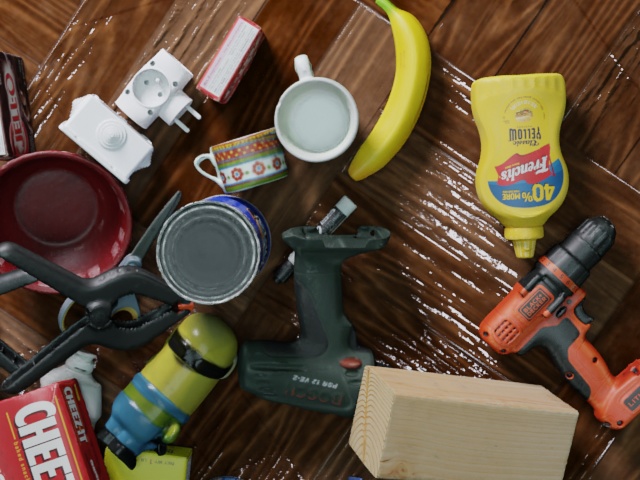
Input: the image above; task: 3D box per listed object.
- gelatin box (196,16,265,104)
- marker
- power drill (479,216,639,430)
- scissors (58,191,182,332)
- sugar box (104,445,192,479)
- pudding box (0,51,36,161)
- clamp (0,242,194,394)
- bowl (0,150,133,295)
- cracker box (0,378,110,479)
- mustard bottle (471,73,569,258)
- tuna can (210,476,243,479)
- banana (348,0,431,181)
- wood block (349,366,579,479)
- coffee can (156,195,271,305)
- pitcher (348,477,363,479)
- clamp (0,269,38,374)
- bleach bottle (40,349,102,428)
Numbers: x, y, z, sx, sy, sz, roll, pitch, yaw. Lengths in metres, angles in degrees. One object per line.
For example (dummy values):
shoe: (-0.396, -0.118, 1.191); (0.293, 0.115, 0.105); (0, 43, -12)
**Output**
gelatin box: (-0.092, -0.187, 1.118); (0.030, 0.073, 0.089); (30, 95, -2)
marker: (-0.008, 0.001, 1.157); (0.020, 0.020, 0.121); (43, 95, -2)
power drill: (0.292, 0.093, 1.137); (0.187, 0.057, 0.184); (44, 98, 1)
scissors: (-0.193, 0.041, 1.142); (0.202, 0.016, 0.096); (-41, 125, 8)
sugar box: (-0.196, 0.314, 1.174); (0.093, 0.048, 0.176); (6, 93, 2)
pudding box: (-0.336, -0.140, 1.121); (0.039, 0.090, 0.113); (-9, 94, 3)
clamp: (-0.237, 0.083, 1.112); (0.209, 0.036, 0.165); (2, 109, -23)
bowl: (-0.280, -0.026, 1.131); (0.162, 0.055, 0.162); (-4, 113, -10)
cracker box: (-0.333, 0.255, 1.099); (0.214, 0.072, 0.164); (-20, 85, 4)
mustard bottle: (0.212, -0.077, 1.124); (0.096, 0.058, 0.191); (-3, 95, -2)
tuna can: (-0.104, 0.306, 1.176); (0.086, 0.034, 0.086); (0, 94, 2)
banana: (0.080, -0.156, 1.135); (0.070, 0.037, 0.198); (11, 94, 19)
wood block: (0.147, 0.194, 1.098); (0.205, 0.090, 0.091); (8, 100, -18)
coffee can: (-0.106, 0.007, 1.099); (0.103, 0.140, 0.103); (0, 94, 2)
pitcher: (-0.013, 0.376, 1.124); (0.243, 0.149, 0.145); (-33, 94, 6)
clamp: (-0.373, 0.083, 1.113); (0.171, 0.039, 0.120); (3, 99, -1)
bleach bottle: (-0.310, 0.235, 1.165); (0.102, 0.068, 0.251); (22, 92, 1)
